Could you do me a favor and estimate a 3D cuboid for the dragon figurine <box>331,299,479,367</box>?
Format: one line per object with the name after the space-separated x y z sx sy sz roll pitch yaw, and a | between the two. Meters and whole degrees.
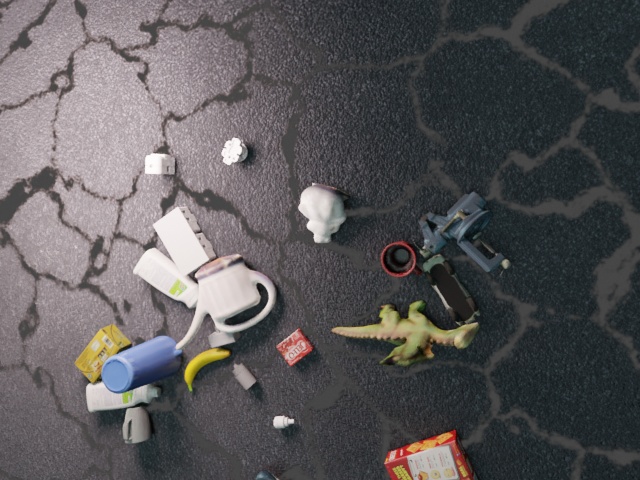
0.206 0.257 1.341 0.409 0.245 0.121 -12 98 14 | dragon figurine

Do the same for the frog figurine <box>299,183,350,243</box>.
0.004 -0.072 1.436 0.137 0.122 0.160 17 88 -6 | frog figurine

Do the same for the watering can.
-0.305 0.178 1.533 0.347 0.104 0.225 -23 88 1 | watering can
